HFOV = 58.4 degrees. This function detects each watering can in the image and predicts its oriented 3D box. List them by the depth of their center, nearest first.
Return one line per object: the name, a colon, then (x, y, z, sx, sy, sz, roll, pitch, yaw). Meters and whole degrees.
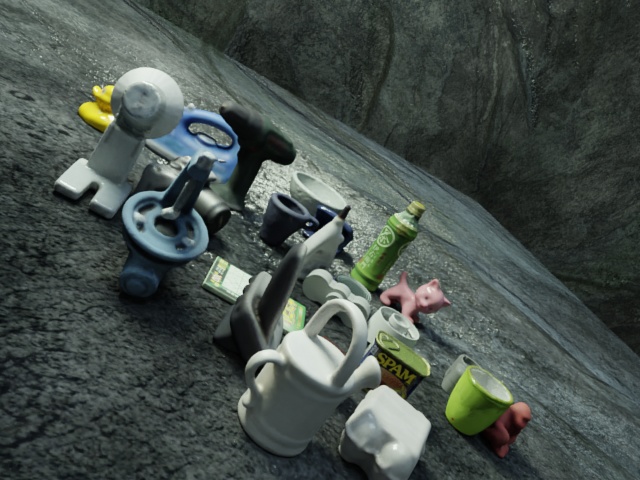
watering can: (-0.003, 0.155, 0.687, 0.100, 0.194, 0.173, 45, 21, 29)

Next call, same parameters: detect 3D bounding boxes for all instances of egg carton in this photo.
egg carton: (0.089, 0.264, 0.774, 0.107, 0.069, 0.151, 38, 19, 11)

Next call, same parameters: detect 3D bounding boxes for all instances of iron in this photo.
iron: (-0.257, -0.223, 1.258, 0.259, 0.141, 0.118, 27, 20, -22)

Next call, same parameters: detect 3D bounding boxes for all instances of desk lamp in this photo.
desk lamp: (-0.310, -0.172, 0.930, 0.118, 0.213, 0.203, 29, 19, -17)

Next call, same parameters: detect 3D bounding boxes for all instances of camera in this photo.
camera: (-0.229, -0.080, 1.019, 0.136, 0.100, 0.143, 40, 19, 16)

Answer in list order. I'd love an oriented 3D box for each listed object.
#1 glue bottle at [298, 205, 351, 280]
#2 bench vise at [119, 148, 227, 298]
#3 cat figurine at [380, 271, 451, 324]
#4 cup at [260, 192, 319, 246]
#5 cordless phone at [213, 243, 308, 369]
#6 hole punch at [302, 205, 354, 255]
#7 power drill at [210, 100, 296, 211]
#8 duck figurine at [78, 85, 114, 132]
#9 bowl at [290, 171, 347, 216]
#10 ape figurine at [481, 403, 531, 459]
glue bottle: (0.010, 0.004, 1.108, 0.078, 0.173, 0.037, 19, 24, -38)
bench vise: (-0.211, -0.053, 0.799, 0.122, 0.219, 0.207, 21, 23, -35)
cat figurine: (0.215, 0.123, 1.254, 0.127, 0.117, 0.067, 42, 20, 20)
cup: (-0.070, -0.030, 1.178, 0.118, 0.095, 0.091, 28, 20, -20)
cordless phone: (-0.059, 0.074, 0.804, 0.094, 0.185, 0.147, 32, 19, -9)
hole punch: (0.027, -0.029, 1.345, 0.108, 0.091, 0.101, 38, 19, 9)
power drill: (-0.159, -0.167, 1.183, 0.230, 0.208, 0.075, 9, 32, -53)
duck figurine: (-0.427, -0.269, 1.166, 0.104, 0.086, 0.077, 34, 19, -2)
bowl: (-0.017, -0.101, 1.472, 0.168, 0.074, 0.167, 31, 19, -12)
ape figurine: (0.332, 0.324, 1.004, 0.078, 0.092, 0.076, 21, 23, -34)
